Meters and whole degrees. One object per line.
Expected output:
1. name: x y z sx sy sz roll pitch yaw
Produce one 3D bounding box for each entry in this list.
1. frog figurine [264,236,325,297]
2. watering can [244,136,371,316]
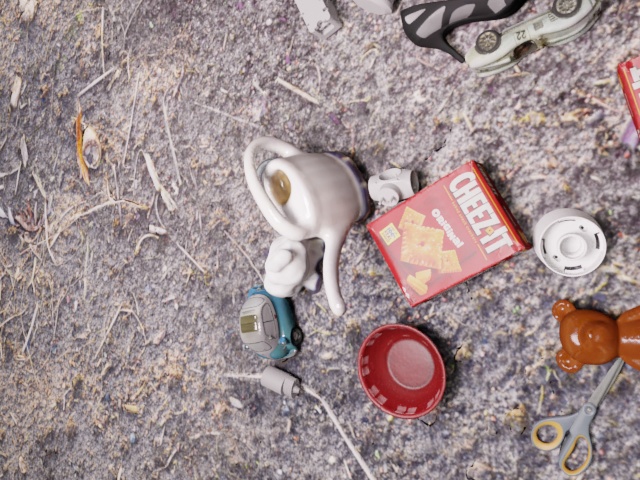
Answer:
1. frog figurine: -0.066 0.045 0.965 0.124 0.159 0.136 36 108 27
2. watering can: 0.003 -0.045 0.896 0.351 0.226 0.102 58 135 16
